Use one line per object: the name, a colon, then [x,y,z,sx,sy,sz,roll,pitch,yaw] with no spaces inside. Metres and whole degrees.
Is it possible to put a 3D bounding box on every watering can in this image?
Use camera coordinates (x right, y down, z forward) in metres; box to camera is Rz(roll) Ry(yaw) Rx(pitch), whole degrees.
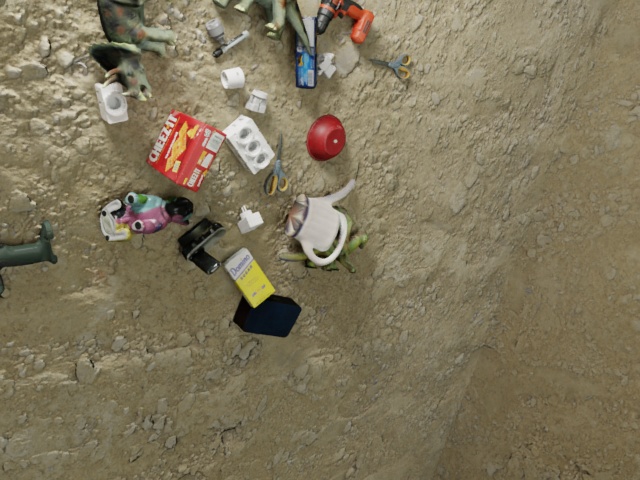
watering can: [0.005,-0.089,1.767,0.223,0.103,0.353,25,68,-26]

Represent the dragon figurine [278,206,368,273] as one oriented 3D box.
dragon figurine: [0.036,-0.007,1.877,0.408,0.122,0.244,16,81,-42]
